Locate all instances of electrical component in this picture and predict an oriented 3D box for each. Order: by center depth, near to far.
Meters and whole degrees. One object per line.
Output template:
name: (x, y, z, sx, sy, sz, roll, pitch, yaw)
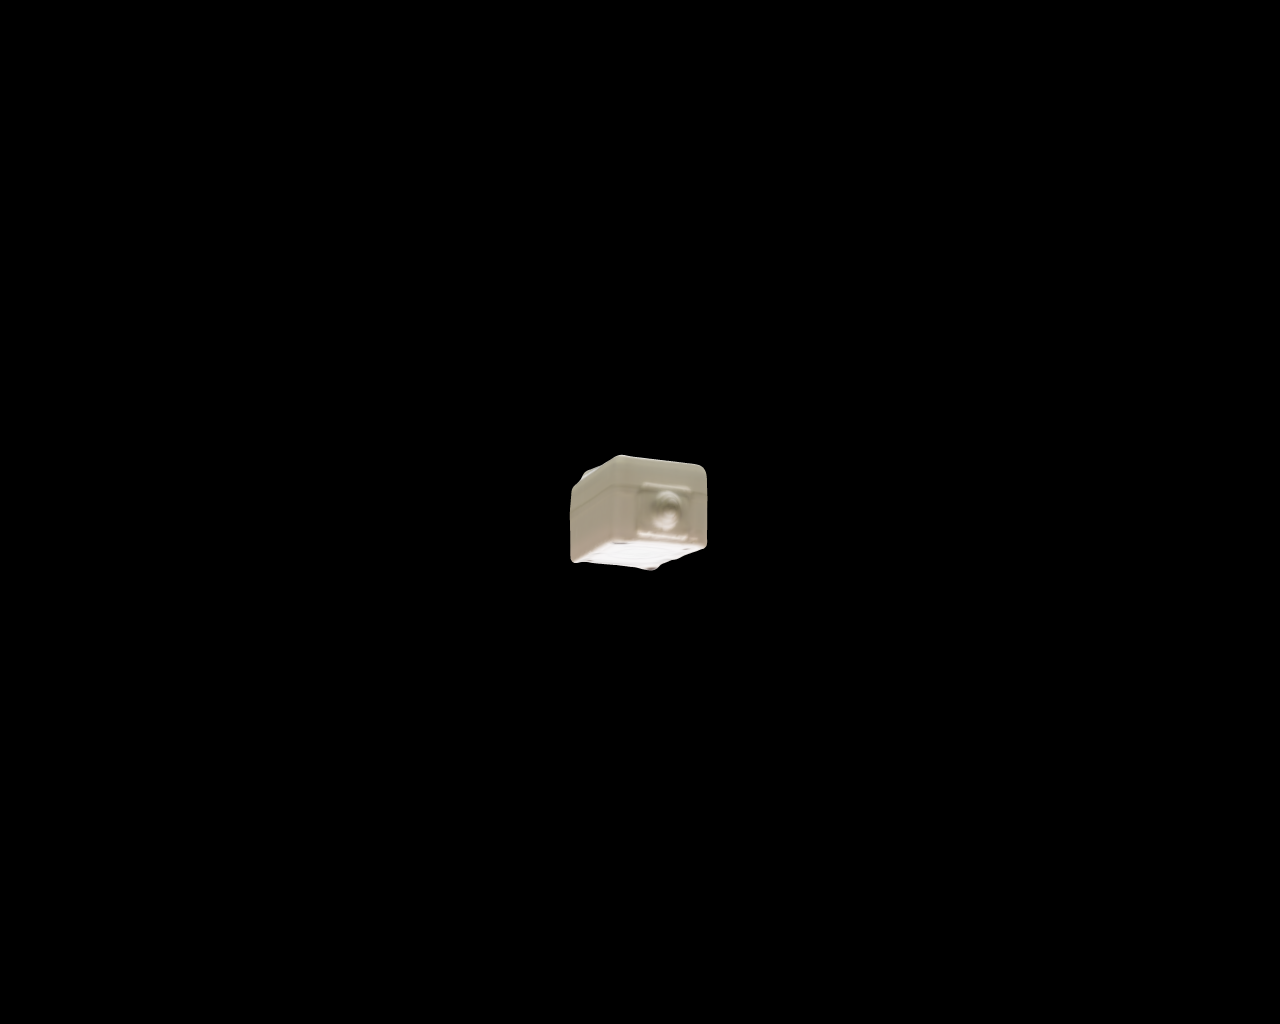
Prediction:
electrical component: (0.001, -0.003, 0.650, 0.062, 0.061, 0.096, 6, -15, -23)
